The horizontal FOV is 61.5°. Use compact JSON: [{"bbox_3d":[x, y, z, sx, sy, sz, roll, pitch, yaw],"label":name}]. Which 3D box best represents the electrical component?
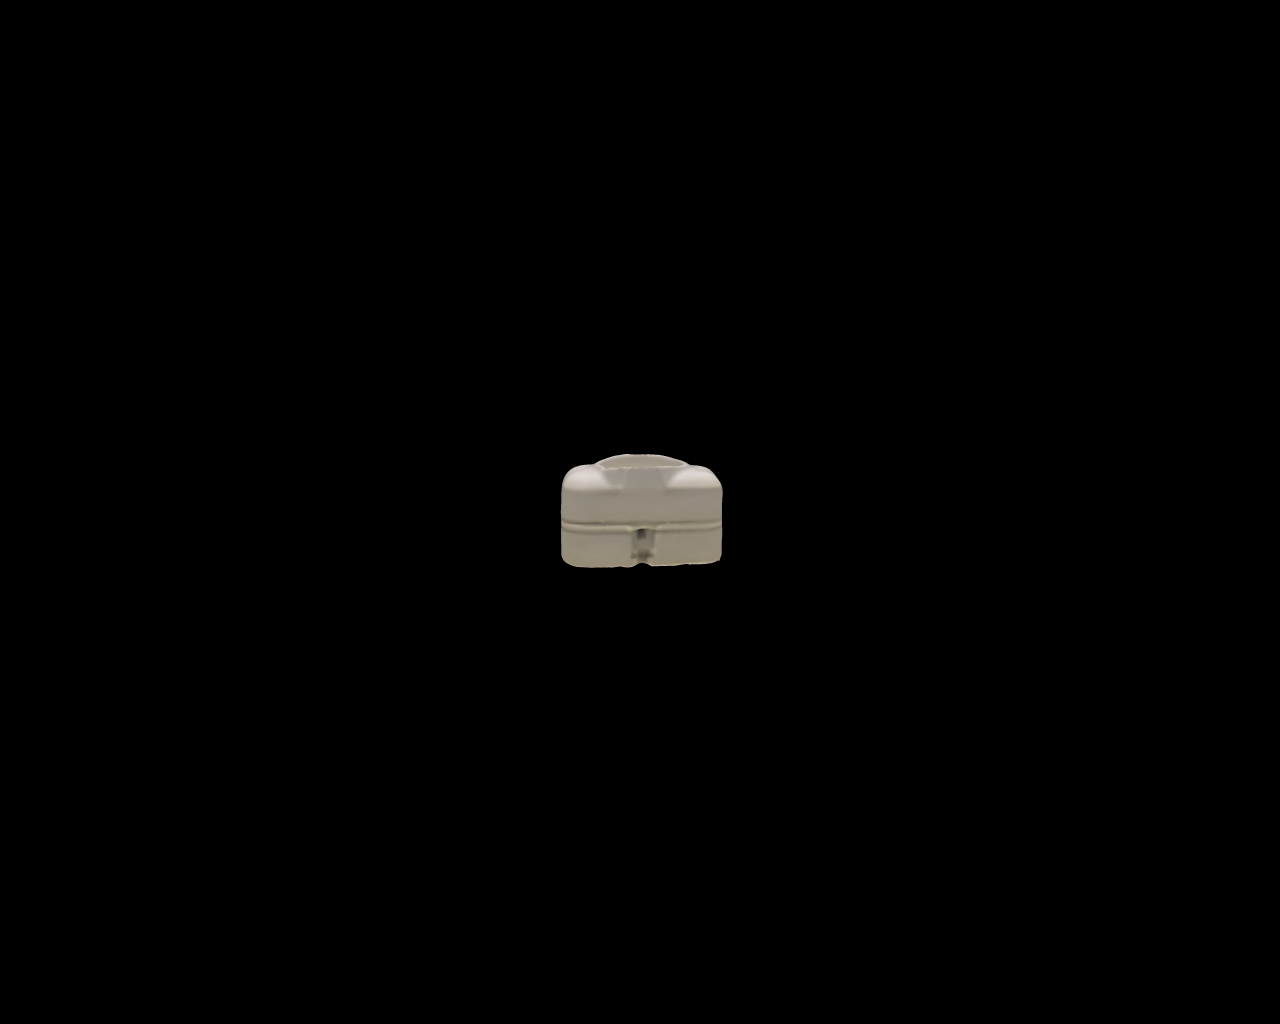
[{"bbox_3d":[0.001,-0.003,0.650,0.095,0.059,0.054,0,12,-2],"label":"electrical component"}]
